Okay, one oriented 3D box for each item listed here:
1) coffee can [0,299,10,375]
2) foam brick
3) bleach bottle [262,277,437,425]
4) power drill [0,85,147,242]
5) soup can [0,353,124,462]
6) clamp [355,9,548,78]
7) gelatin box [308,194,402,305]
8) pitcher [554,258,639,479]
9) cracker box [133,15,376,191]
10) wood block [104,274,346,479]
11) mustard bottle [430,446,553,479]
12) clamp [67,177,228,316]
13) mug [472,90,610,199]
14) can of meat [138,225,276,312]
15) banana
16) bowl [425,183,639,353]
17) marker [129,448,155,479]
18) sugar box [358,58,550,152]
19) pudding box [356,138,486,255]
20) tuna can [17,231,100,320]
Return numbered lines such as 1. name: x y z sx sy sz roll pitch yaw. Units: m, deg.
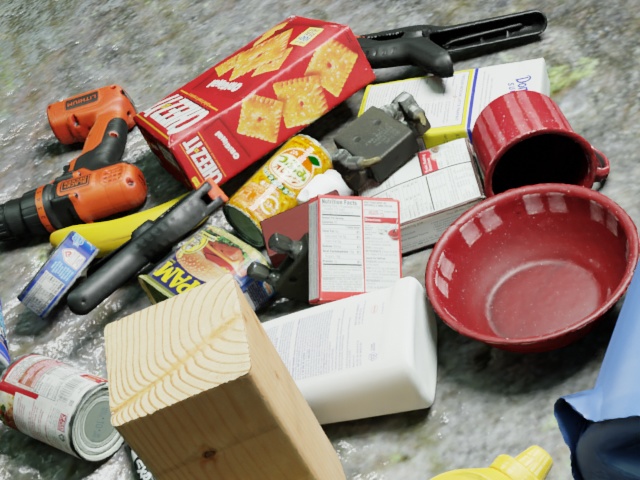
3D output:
1. coffee can: -0.341 0.094 0.983 0.103 0.102 0.140 -28 40 -2
2. foam brick: -0.006 0.001 0.939 0.078 0.053 0.051 -22 40 5
3. bleach bottle: -0.036 0.102 0.842 0.251 0.068 0.102 -12 42 20
4. power drill: -0.273 -0.082 1.171 0.184 0.057 0.187 -14 44 10
5. soup can: -0.215 0.139 0.893 0.102 0.068 0.068 12 54 37
6. clamp: 0.113 -0.200 1.084 0.164 0.036 0.210 -25 23 -31
7. gelatin box: 0.028 0.009 0.872 0.073 0.030 0.089 2 80 -20
8. pitcher: 0.261 0.068 0.679 0.145 0.149 0.242 -13 36 40
9. cracker box: -0.072 -0.145 1.089 0.213 0.072 0.164 -34 25 -10
10. wood block: -0.052 0.135 0.702 0.091 0.206 0.090 -22 40 4
11. mustard bottle: 0.080 0.202 0.673 0.191 0.058 0.096 -43 38 -18
12. clamp: -0.162 0.004 0.994 0.171 0.039 0.120 -37 16 -4
13. mug: 0.186 -0.072 0.896 0.117 0.093 0.081 4 35 -10
14. can of meat: -0.097 0.040 0.945 0.083 0.057 0.102 -41 42 -19
15. banana: -0.185 -0.013 1.068 0.198 0.037 0.069 -17 21 9
16. bowl: 0.164 0.031 0.812 0.162 0.055 0.162 -15 42 14
17. marker: -0.133 0.186 0.837 0.020 0.020 0.121 -29 40 -3
18. sugar box: 0.124 -0.115 1.000 0.176 0.048 0.093 -3 46 20
19. pudding box: 0.089 -0.036 0.939 0.113 0.039 0.090 -20 41 12
20. tuna can: -0.250 0.033 1.019 0.086 0.033 0.086 -49 10 11
